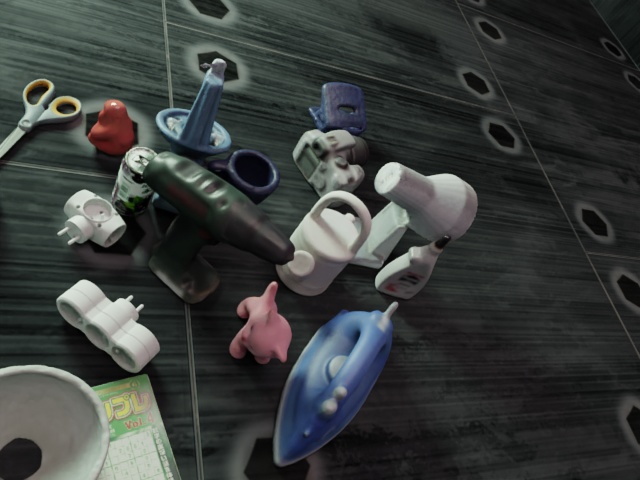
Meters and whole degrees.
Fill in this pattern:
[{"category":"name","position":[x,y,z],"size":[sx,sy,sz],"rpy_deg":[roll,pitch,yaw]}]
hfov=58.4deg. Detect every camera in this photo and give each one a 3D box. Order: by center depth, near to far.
[{"category":"camera","position":[0.044,-0.154,1.101],"size":[0.137,0.100,0.143],"rpy_deg":[-20,68,-40]}]

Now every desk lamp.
[{"category":"desk lamp","position":[0.133,-0.042,0.991],"size":[0.204,0.213,0.118],"rpy_deg":[10,52,-25]}]

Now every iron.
[{"category":"iron","position":[0.031,0.192,0.797],"size":[0.118,0.141,0.259],"rpy_deg":[38,45,0]}]

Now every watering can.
[{"category":"watering can","position":[0.010,0.005,0.892],"size":[0.101,0.193,0.173],"rpy_deg":[27,46,-11]}]

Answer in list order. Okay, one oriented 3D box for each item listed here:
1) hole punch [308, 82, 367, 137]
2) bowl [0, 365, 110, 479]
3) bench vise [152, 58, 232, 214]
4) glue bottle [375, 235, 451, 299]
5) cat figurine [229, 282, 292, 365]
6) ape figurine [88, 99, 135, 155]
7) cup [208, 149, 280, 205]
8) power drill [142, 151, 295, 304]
[{"category":"hole punch","position":[0.047,-0.264,1.194],"size":[0.109,0.091,0.101],"rpy_deg":[-4,59,-34]},{"category":"bowl","position":[-0.315,0.223,0.606],"size":[0.168,0.074,0.167],"rpy_deg":[17,49,-20]},{"category":"bench vise","position":[-0.181,-0.152,0.876],"size":[0.122,0.219,0.207],"rpy_deg":[2,56,-31]},{"category":"glue bottle","position":[0.167,0.041,0.975],"size":[0.078,0.173,0.037],"rpy_deg":[15,50,-21]},{"category":"cat figurine","position":[-0.075,0.119,0.804],"size":[0.067,0.117,0.128],"rpy_deg":[18,49,-18]},{"category":"ape figurine","position":[-0.325,-0.184,0.902],"size":[0.076,0.092,0.078],"rpy_deg":[47,46,8]},{"category":"cup","position":[-0.136,-0.090,0.944],"size":[0.118,0.094,0.091],"rpy_deg":[9,52,-26]},{"category":"power drill","position":[-0.155,-0.004,0.786],"size":[0.229,0.208,0.076],"rpy_deg":[42,45,3]}]
